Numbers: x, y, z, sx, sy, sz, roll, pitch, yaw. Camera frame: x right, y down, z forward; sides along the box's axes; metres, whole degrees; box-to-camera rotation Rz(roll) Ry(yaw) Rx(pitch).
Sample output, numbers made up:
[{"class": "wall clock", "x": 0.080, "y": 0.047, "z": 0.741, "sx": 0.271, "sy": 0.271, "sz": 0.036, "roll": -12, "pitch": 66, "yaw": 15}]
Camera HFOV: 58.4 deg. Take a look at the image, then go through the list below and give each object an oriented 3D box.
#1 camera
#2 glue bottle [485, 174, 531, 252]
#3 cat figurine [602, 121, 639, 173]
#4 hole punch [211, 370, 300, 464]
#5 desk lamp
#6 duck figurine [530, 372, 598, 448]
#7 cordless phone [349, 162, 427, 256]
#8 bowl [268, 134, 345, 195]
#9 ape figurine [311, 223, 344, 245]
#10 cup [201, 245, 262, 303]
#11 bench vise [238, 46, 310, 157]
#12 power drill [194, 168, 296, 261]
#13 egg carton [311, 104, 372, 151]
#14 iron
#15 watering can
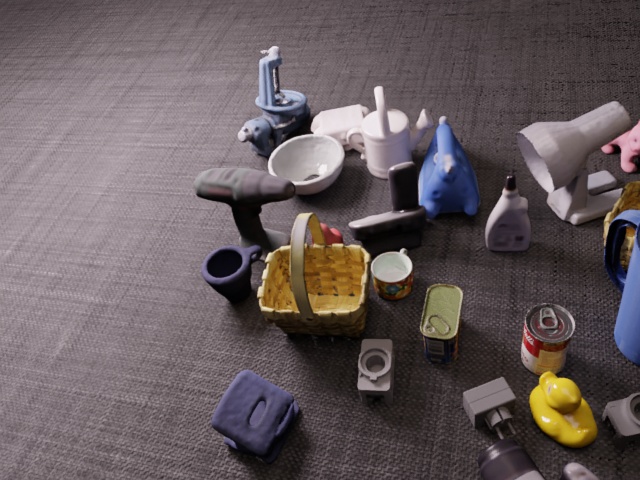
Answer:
[{"class": "camera", "x": 0.276, "y": 0.317, "z": 0.728, "sx": 0.143, "sy": 0.101, "sz": 0.136, "roll": -23, "pitch": 47, "yaw": -7}, {"class": "glue bottle", "x": 0.329, "y": -0.048, "z": 0.996, "sx": 0.078, "sy": 0.173, "sz": 0.037, "roll": 1, "pitch": 49, "yaw": 15}, {"class": "cat figurine", "x": 0.611, "y": -0.198, "z": 1.101, "sx": 0.067, "sy": 0.118, "sz": 0.127, "roll": -21, "pitch": 47, "yaw": -5}, {"class": "hole punch", "x": -0.095, "y": 0.266, "z": 0.872, "sx": 0.100, "sy": 0.091, "sz": 0.109, "roll": 13, "pitch": 53, "yaw": 24}, {"class": "desk lamp", "x": 0.456, "y": -0.136, "z": 1.017, "sx": 0.203, "sy": 0.214, "sz": 0.117, "roll": -18, "pitch": 47, "yaw": -3}, {"class": "duck figurine", "x": 0.342, "y": 0.231, "z": 0.799, "sx": 0.077, "sy": 0.086, "sz": 0.104, "roll": -26, "pitch": 48, "yaw": -10}, {"class": "cordless phone", "x": 0.120, "y": -0.066, "z": 1.056, "sx": 0.147, "sy": 0.185, "sz": 0.094, "roll": -16, "pitch": 47, "yaw": -1}, {"class": "bowl", "x": -0.024, "y": -0.152, "z": 1.245, "sx": 0.167, "sy": 0.075, "sz": 0.167, "roll": -7, "pitch": 47, "yaw": 8}, {"class": "ape figurine", "x": 0.010, "y": 0.004, "z": 1.083, "sx": 0.078, "sy": 0.092, "sz": 0.076, "roll": -27, "pitch": 48, "yaw": -11}, {"class": "cup", "x": -0.152, "y": 0.065, "z": 1.066, "sx": 0.118, "sy": 0.095, "sz": 0.091, "roll": -31, "pitch": 49, "yaw": -14}, {"class": "bench vise", "x": -0.106, "y": -0.312, "z": 1.310, "sx": 0.121, "sy": 0.220, "sz": 0.207, "roll": 9, "pitch": 51, "yaw": 21}, {"class": "power drill", "x": -0.125, "y": -0.055, "z": 1.090, "sx": 0.228, "sy": 0.209, "sz": 0.076, "roll": 15, "pitch": 54, "yaw": 26}, {"class": "egg carton", "x": 0.054, "y": -0.254, "z": 1.322, "sx": 0.150, "sy": 0.069, "sz": 0.107, "roll": -10, "pitch": 47, "yaw": 5}, {"class": "iron", "x": 0.251, "y": -0.166, "z": 1.144, "sx": 0.118, "sy": 0.142, "sz": 0.258, "roll": -5, "pitch": 48, "yaw": 10}, {"class": "watering can", "x": 0.144, "y": -0.233, "z": 1.195, "sx": 0.173, "sy": 0.194, "sz": 0.100, "roll": -21, "pitch": 47, "yaw": -6}]
